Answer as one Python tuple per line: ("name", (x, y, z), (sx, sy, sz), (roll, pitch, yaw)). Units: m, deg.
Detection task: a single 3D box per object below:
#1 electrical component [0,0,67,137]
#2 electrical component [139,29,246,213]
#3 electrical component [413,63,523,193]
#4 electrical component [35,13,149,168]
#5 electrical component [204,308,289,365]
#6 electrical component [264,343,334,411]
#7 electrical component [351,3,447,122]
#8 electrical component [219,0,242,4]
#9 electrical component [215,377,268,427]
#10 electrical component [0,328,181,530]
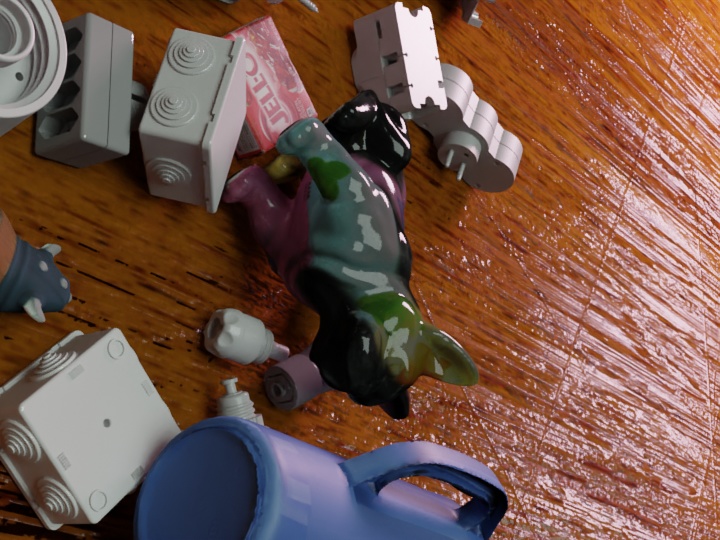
("electrical component", (-0.220, -0.131, 0.617), (0.108, 0.060, 0.108), (15, 70, -46))
("electrical component", (-0.110, -0.099, 0.713), (0.048, 0.099, 0.099), (13, 64, 0))
("electrical component", (0.093, -0.115, 0.978), (0.138, 0.052, 0.073), (44, 51, -33))
("electrical component", (-0.162, -0.108, 0.689), (0.076, 0.047, 0.083), (16, 69, -52))
("electrical component", (-0.077, 0.050, 0.752), (0.061, 0.035, 0.035), (24, 63, -34))
("electrical component", (-0.038, 0.077, 0.791), (0.065, 0.044, 0.044), (-24, 99, -44))
("electrical component", (0.031, -0.174, 0.919), (0.050, 0.056, 0.089), (-7, 86, -49))
("electrical component", (-0.095, -0.238, 0.751), (0.109, 0.109, 0.056), (7, 78, -48))
("electrical component", (-0.081, 0.112, 0.732), (0.040, 0.040, 0.078), (-13, 91, -50))
("electrical component", (-0.163, 0.092, 0.637), (0.100, 0.048, 0.099), (-45, 114, -45))
